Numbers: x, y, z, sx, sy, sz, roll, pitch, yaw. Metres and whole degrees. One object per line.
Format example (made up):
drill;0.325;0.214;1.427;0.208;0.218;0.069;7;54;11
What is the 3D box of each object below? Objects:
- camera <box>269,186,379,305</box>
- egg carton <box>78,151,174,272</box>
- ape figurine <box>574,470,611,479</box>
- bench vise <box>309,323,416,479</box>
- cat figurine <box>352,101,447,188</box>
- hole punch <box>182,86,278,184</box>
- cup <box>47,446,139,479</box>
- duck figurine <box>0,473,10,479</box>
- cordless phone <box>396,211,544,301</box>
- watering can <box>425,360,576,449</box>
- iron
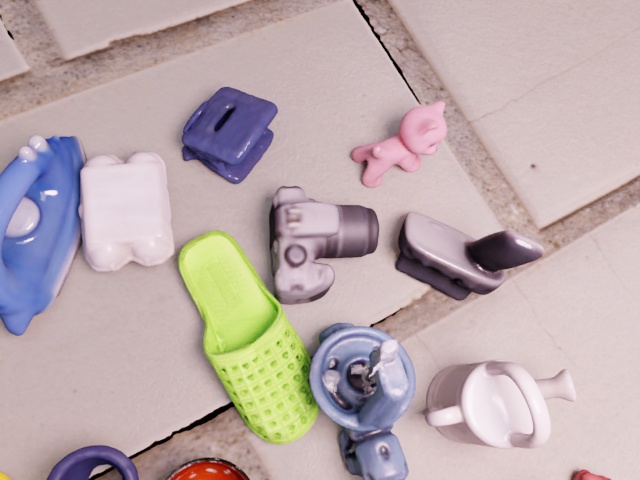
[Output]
camera;0.007;0.003;0.725;0.137;0.100;0.143;-1;75;-11
egg carton;-0.238;-0.036;0.703;0.107;0.069;0.150;-7;76;-13
ape figurine;0.361;0.323;0.713;0.076;0.092;0.078;-39;85;-18
bench vise;0.071;0.180;0.626;0.122;0.219;0.207;-30;82;-17
cat figurine;0.117;-0.136;0.776;0.128;0.117;0.067;-25;81;-16
hole punch;-0.120;-0.143;0.745;0.101;0.091;0.109;32;71;-1
cup;-0.225;0.273;0.607;0.092;0.095;0.118;-42;86;-18
duck figurine;-0.358;0.293;0.579;0.077;0.086;0.104;10;73;-8
cordless phone;0.183;0.003;0.716;0.147;0.185;0.094;22;72;-4
watering can;0.211;0.186;0.666;0.173;0.194;0.101;-33;83;-17
iron;-0.339;-0.032;0.643;0.119;0.141;0.258;17;72;-6
